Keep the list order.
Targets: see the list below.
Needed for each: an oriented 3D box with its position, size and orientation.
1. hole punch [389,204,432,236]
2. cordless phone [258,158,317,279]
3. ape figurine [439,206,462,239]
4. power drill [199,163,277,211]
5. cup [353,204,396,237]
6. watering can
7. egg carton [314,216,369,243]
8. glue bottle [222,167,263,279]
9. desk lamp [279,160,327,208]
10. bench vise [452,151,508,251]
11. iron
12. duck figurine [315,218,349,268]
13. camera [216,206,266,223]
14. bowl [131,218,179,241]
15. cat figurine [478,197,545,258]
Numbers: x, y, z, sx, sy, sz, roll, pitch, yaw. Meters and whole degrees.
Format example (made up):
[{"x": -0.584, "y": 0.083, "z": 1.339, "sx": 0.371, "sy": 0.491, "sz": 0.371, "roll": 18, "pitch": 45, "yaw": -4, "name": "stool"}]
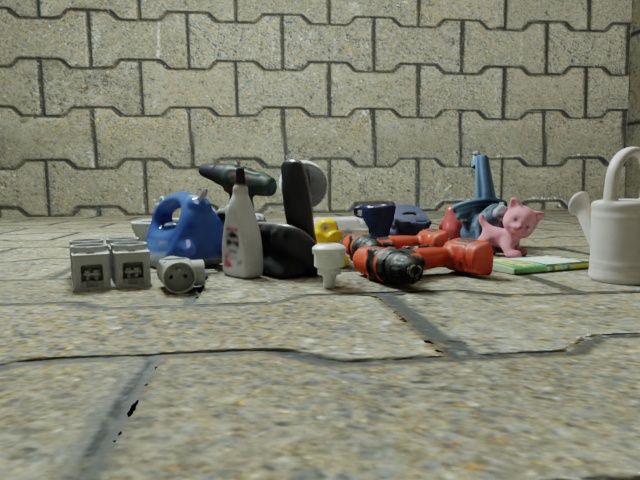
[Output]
[{"x": 0.247, "y": -0.052, "z": 1.576, "sx": 0.109, "sy": 0.091, "sz": 0.101, "roll": -2, "pitch": 6, "yaw": -19, "name": "hole punch"}, {"x": -0.057, "y": -0.037, "z": 0.930, "sx": 0.094, "sy": 0.185, "sz": 0.147, "roll": -5, "pitch": 7, "yaw": -40, "name": "cordless phone"}, {"x": 0.332, "y": -0.039, "z": 1.426, "sx": 0.077, "sy": 0.092, "sz": 0.076, "roll": 4, "pitch": 7, "yaw": 41, "name": "ape figurine"}, {"x": -0.223, "y": -0.101, "z": 1.522, "sx": 0.229, "sy": 0.208, "sz": 0.076, "roll": 2, "pitch": 6, "yaw": 22, "name": "power drill"}, {"x": 0.141, "y": -0.047, "z": 1.510, "sx": 0.117, "sy": 0.095, "sz": 0.092, "roll": 2, "pitch": 6, "yaw": 27, "name": "cup"}, {"x": 0.442, "y": -0.038, "z": 0.837, "sx": 0.172, "sy": 0.194, "sz": 0.101, "roll": 5, "pitch": 7, "yaw": 44, "name": "watering can"}, {"x": 0.040, "y": -0.021, "z": 1.377, "sx": 0.150, "sy": 0.069, "sz": 0.107, "roll": -1, "pitch": 5, "yaw": -4, "name": "egg carton"}, {"x": -0.125, "y": -0.028, "z": 0.905, "sx": 0.037, "sy": 0.173, "sz": 0.077, "roll": -6, "pitch": 8, "yaw": -44, "name": "glue bottle"}, {"x": -0.057, "y": -0.103, "z": 1.494, "sx": 0.118, "sy": 0.213, "sz": 0.203, "roll": -2, "pitch": 5, "yaw": -13, "name": "desk lamp"}, {"x": 0.375, "y": -0.089, "z": 1.266, "sx": 0.122, "sy": 0.220, "sz": 0.207, "roll": -3, "pitch": 6, "yaw": -22, "name": "bench vise"}, {"x": -0.265, "y": -0.024, "z": 1.055, "sx": 0.119, "sy": 0.141, "sz": 0.257, "roll": -5, "pitch": 7, "yaw": -42, "name": "iron"}, {"x": 0.009, "y": 0.004, "z": 1.023, "sx": 0.078, "sy": 0.086, "sz": 0.104, "roll": -4, "pitch": 6, "yaw": -30, "name": "duck figurine"}, {"x": -0.184, "y": -0.031, "z": 1.340, "sx": 0.143, "sy": 0.101, "sz": 0.137, "roll": 1, "pitch": 5, "yaw": 14, "name": "camera"}, {"x": -0.319, "y": -0.007, "z": 1.234, "sx": 0.167, "sy": 0.075, "sz": 0.167, "roll": -1, "pitch": 5, "yaw": 0, "name": "bowl"}, {"x": 0.372, "y": -0.026, "z": 1.132, "sx": 0.127, "sy": 0.118, "sz": 0.067, "roll": 3, "pitch": 7, "yaw": 35, "name": "cat figurine"}]
